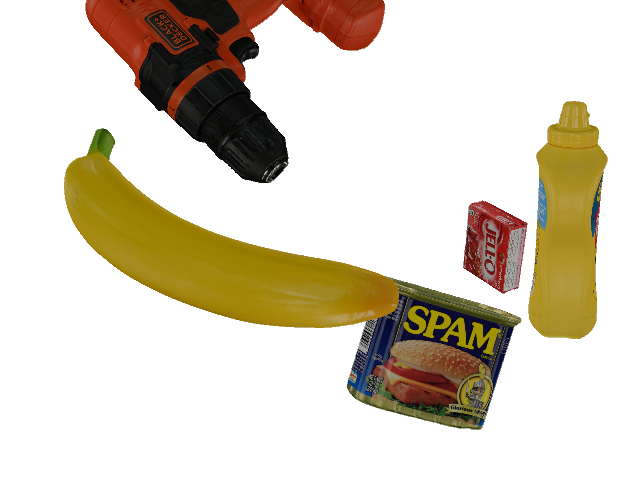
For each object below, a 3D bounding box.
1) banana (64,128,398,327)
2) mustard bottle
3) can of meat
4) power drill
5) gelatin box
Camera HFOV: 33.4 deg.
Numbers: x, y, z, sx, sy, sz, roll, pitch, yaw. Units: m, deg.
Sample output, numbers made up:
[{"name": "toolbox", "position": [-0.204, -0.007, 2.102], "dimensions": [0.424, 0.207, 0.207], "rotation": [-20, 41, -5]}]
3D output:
[{"name": "banana", "position": [-0.059, 0.000, 0.519], "dimensions": [0.198, 0.069, 0.037], "rotation": [29, -30, 22]}, {"name": "mustard bottle", "position": [0.208, -0.021, 0.897], "dimensions": [0.058, 0.192, 0.096], "rotation": [3, 19, 13]}, {"name": "can of meat", "position": [0.076, 0.078, 0.734], "dimensions": [0.102, 0.084, 0.057], "rotation": [16, 2, -15]}, {"name": "power drill", "position": [-0.042, -0.140, 0.751], "dimensions": [0.187, 0.184, 0.057], "rotation": [-34, -15, -35]}, {"name": "gelatin box", "position": [0.205, 0.007, 1.263], "dimensions": [0.030, 0.089, 0.073], "rotation": [-15, 32, -29]}]
